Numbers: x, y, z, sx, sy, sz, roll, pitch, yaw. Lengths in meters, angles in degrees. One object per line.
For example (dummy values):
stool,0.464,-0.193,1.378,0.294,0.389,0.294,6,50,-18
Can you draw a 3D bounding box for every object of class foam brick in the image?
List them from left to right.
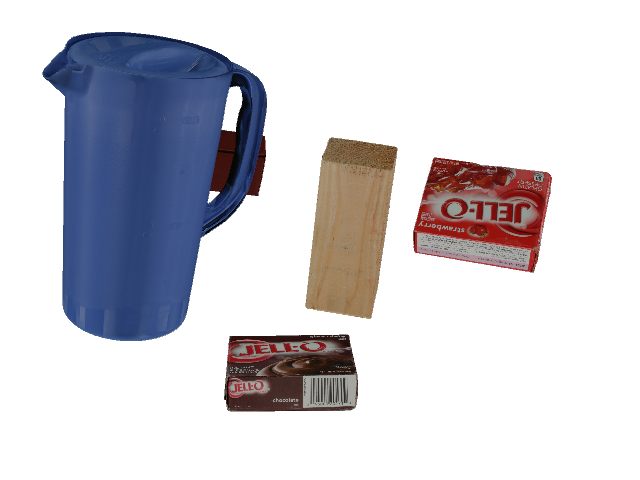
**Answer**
foam brick,-0.101,-0.087,1.170,0.078,0.051,0.053,7,30,-5

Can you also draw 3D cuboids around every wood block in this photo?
wood block,0.039,-0.017,1.370,0.090,0.206,0.090,9,25,4

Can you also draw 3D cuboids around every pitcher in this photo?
pitcher,-0.143,-0.044,0.891,0.149,0.243,0.144,14,24,11

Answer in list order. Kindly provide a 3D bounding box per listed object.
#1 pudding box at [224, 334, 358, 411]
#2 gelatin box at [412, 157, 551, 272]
pudding box,-0.026,0.115,0.936,0.113,0.039,0.090,1,18,-4
gelatin box,0.117,-0.020,0.771,0.089,0.073,0.030,9,-37,13
